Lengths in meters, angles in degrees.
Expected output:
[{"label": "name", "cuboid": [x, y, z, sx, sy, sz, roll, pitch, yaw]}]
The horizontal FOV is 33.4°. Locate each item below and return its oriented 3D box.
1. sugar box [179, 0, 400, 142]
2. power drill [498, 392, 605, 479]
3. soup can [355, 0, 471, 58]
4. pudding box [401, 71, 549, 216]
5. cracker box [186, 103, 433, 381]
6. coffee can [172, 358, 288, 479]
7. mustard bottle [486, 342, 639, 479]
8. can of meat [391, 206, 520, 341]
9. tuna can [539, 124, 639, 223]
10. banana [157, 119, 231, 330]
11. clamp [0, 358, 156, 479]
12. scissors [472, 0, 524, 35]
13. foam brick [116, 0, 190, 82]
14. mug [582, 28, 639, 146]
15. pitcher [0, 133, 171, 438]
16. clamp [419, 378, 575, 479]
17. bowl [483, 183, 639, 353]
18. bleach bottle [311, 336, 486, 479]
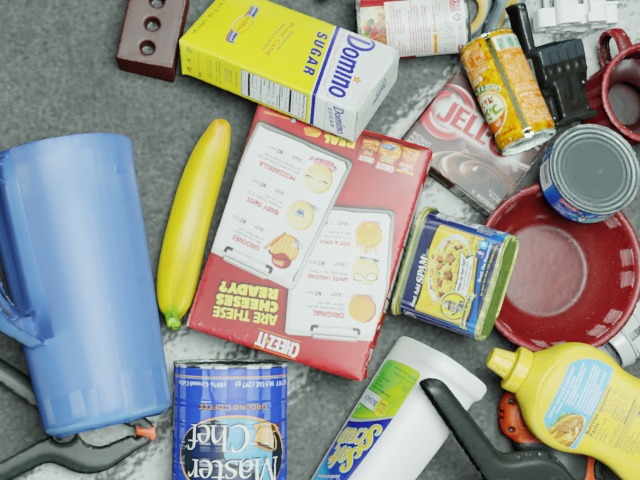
[{"label": "sugar box", "cuboid": [-0.027, -0.159, 0.948, 0.176, 0.048, 0.093, 21, 53, 16]}, {"label": "power drill", "cuboid": [0.257, 0.231, 0.993, 0.184, 0.057, 0.187, 2, 84, -2]}, {"label": "soup can", "cuboid": [0.085, -0.202, 0.985, 0.102, 0.068, 0.068, -5, 87, 4]}, {"label": "pudding box", "cuboid": [0.143, -0.090, 1.007, 0.113, 0.039, 0.090, 38, 83, -3]}, {"label": "cracker box", "cuboid": [-0.006, 0.001, 0.958, 0.164, 0.072, 0.213, 17, 86, 9]}, {"label": "coffee can", "cuboid": [-0.079, 0.177, 0.936, 0.102, 0.103, 0.140, 1, 86, -6]}, {"label": "mustard bottle", "cuboid": [0.236, 0.145, 0.941, 0.191, 0.058, 0.096, 26, 91, 1]}, {"label": "can of meat", "cuboid": [0.120, 0.030, 0.942, 0.084, 0.057, 0.102, 18, 98, 23]}, {"label": "tuna can", "cuboid": [0.242, -0.059, 0.963, 0.086, 0.034, 0.086, 3, 73, -9]}, {"label": "banana", "cuboid": [-0.114, -0.010, 0.963, 0.037, 0.070, 0.198, 18, 73, -28]}, {"label": "clamp", "cuboid": [-0.234, 0.158, 0.954, 0.171, 0.039, 0.120, -4, 92, -12]}, {"label": "scissors", "cuboid": [0.173, -0.267, 1.033, 0.096, 0.016, 0.202, 10, 85, -5]}, {"label": "foam brick", "cuboid": [-0.152, -0.192, 0.976, 0.053, 0.051, 0.078, 11, 86, -5]}, {"label": "mug", "cuboid": [0.290, -0.143, 1.005, 0.093, 0.081, 0.117, -24, 90, -7]}, {"label": "pitcher", "cuboid": [-0.209, 0.039, 0.898, 0.149, 0.145, 0.243, -12, 82, -10]}, {"label": "clamp", "cuboid": [0.144, 0.227, 0.918, 0.209, 0.036, 0.164, 25, 94, -16]}, {"label": "bowl", "cuboid": [0.216, 0.028, 1.000, 0.162, 0.055, 0.162, 0, 87, -6]}, {"label": "bleach bottle", "cuboid": [0.040, 0.210, 0.947, 0.068, 0.103, 0.251, 37, 83, -23]}]
